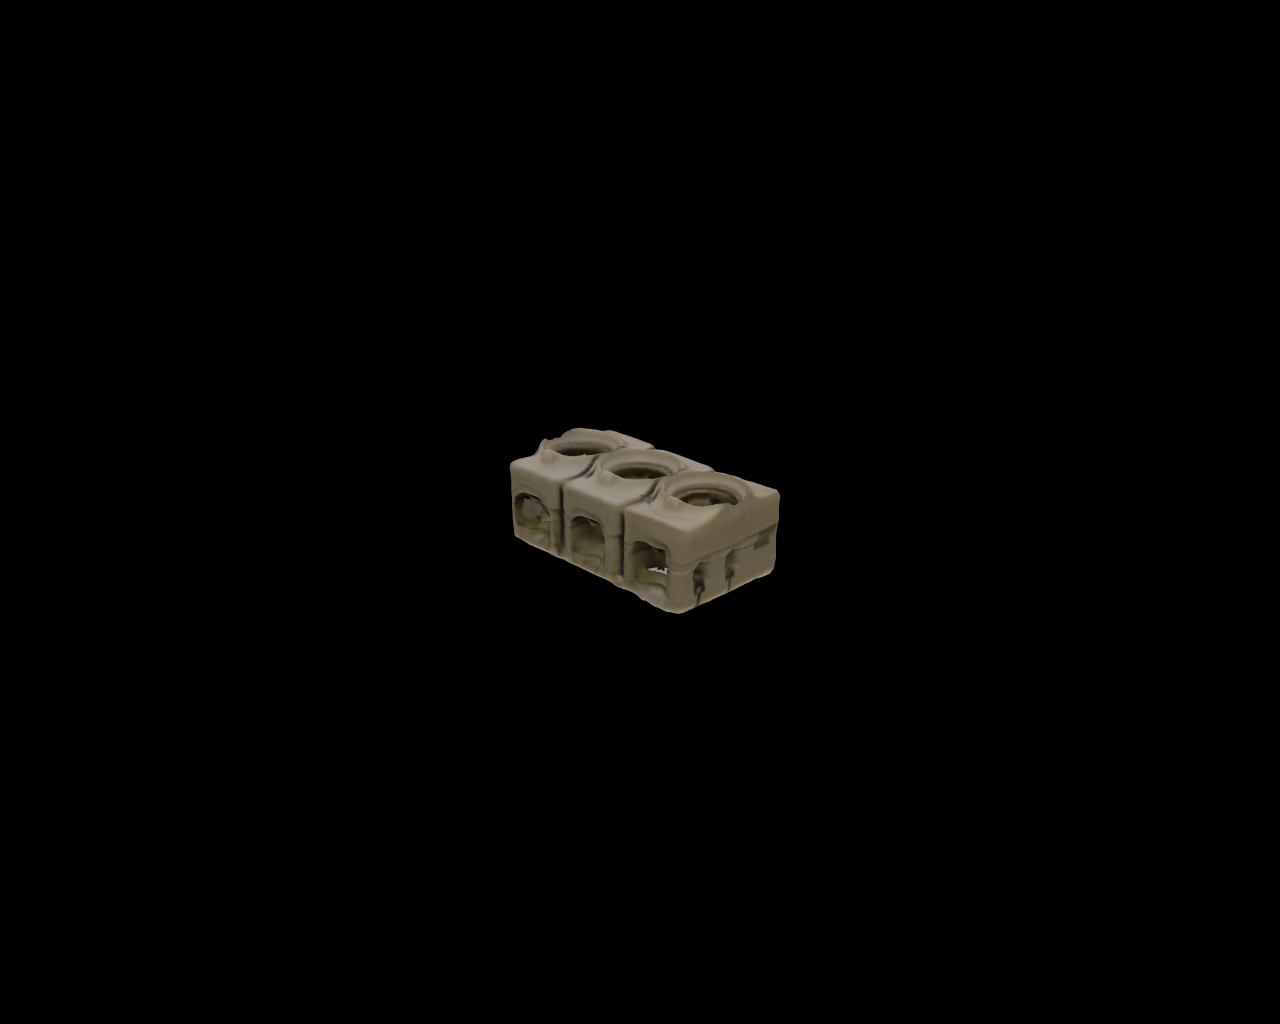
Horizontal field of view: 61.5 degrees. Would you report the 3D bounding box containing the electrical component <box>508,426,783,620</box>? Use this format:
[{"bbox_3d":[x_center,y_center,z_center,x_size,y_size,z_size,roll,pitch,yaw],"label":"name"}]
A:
[{"bbox_3d":[0.001,-0.003,0.650,0.090,0.061,0.150,-22,32,-40],"label":"electrical component"}]
